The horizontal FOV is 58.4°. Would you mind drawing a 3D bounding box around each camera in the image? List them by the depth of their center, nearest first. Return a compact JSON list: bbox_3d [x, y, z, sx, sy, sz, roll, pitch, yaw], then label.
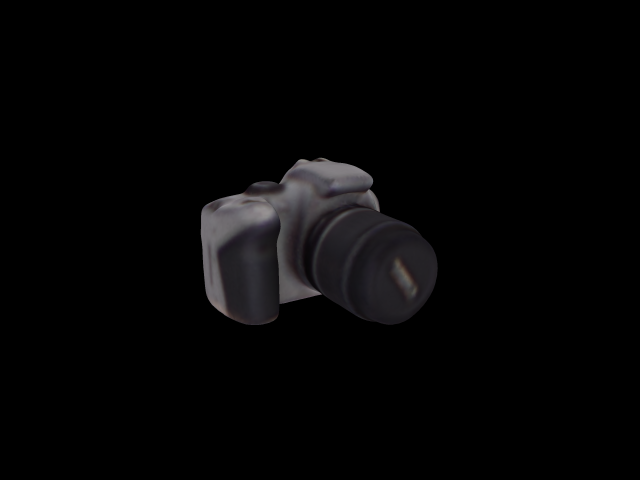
[{"bbox_3d":[0.004,0.001,0.400,0.143,0.101,0.136,-11,21,-30],"label":"camera"}]
